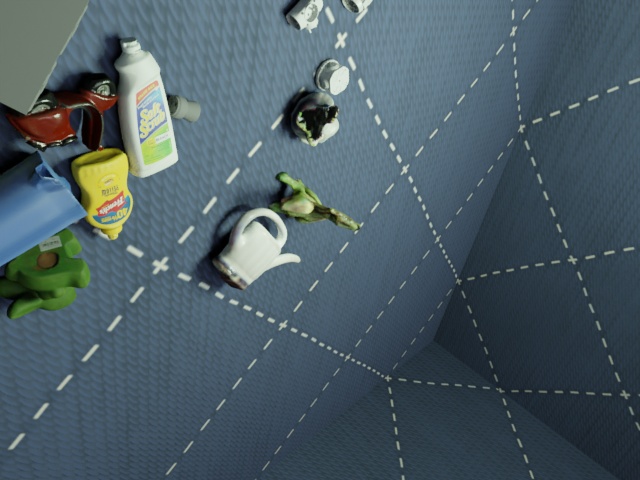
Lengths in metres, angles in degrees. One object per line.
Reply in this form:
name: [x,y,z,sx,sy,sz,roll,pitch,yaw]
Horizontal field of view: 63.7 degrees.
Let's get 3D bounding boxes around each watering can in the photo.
watering can: [-0.167,0.048,1.420,0.226,0.105,0.341,-47,148,-11]

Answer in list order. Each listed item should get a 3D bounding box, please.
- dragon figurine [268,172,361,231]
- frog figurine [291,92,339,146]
dragon figurine: [0.004,-0.072,1.421,0.408,0.245,0.121,16,102,-56]
frog figurine: [-0.009,-0.314,1.330,0.161,0.123,0.136,-77,-178,-74]
